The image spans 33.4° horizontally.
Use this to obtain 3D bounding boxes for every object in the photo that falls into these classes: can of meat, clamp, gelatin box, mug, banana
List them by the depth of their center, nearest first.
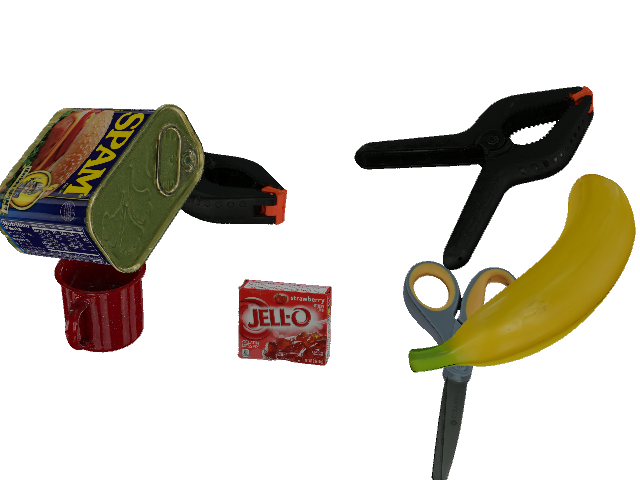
[{"bbox_3d":[0.125,0.011,0.559,0.070,0.037,0.197,13,36,38],"label":"banana"},{"bbox_3d":[-0.131,-0.034,0.629,0.084,0.102,0.057,5,-40,32],"label":"can of meat"},{"bbox_3d":[-0.111,-0.047,0.846,0.172,0.039,0.120,22,42,30],"label":"clamp"},{"bbox_3d":[0.152,-0.066,0.925,0.210,0.165,0.036,-24,-40,-3],"label":"clamp"},{"bbox_3d":[-0.035,0.079,1.031,0.089,0.073,0.030,4,16,10],"label":"gelatin box"},{"bbox_3d":[-0.231,0.069,1.107,0.093,0.081,0.117,9,32,11],"label":"mug"}]

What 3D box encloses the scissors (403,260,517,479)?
[{"bbox_3d":[0.080,0.078,0.743,0.096,0.016,0.201,23,45,16],"label":"scissors"}]
